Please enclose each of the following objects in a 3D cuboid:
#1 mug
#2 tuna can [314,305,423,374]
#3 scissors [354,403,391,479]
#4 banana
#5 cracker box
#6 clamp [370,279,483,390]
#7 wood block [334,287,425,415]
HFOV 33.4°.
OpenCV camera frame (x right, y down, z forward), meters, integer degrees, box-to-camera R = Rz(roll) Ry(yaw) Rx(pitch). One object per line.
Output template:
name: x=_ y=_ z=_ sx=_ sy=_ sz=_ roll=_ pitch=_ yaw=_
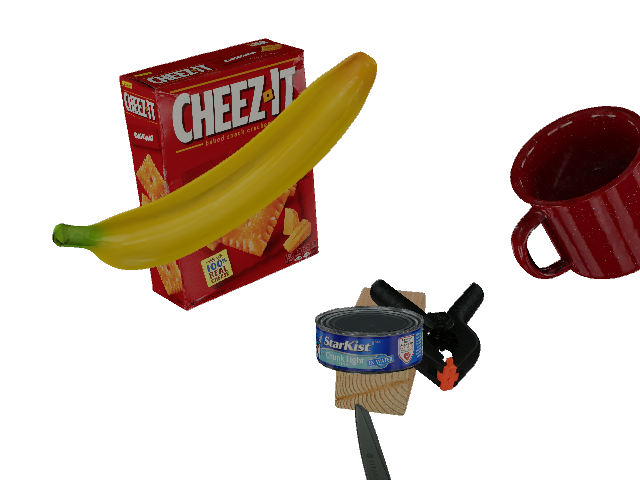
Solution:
mug: x=0.176 y=-0.020 z=0.708 sx=0.117 sy=0.081 sz=0.093 roll=-42 pitch=34 yaw=-10
tuna can: x=0.038 y=0.078 z=0.839 sx=0.086 sy=0.034 sz=0.086 roll=-1 pitch=10 yaw=0
scissors: x=0.057 y=0.162 z=0.598 sx=0.096 sy=0.016 sz=0.201 roll=8 pitch=31 yaw=4
banana: x=-0.049 y=-0.034 z=0.596 sx=0.197 sy=0.037 sz=0.069 roll=-32 pitch=-17 yaw=-3
cracker box: x=-0.087 y=-0.063 z=0.995 sx=0.163 sy=0.214 sz=0.072 roll=-22 pitch=30 yaw=-34
clamp: x=0.126 y=0.088 z=1.077 sx=0.120 sy=0.039 sz=0.171 roll=-8 pitch=33 yaw=-9
wood block: x=0.082 y=0.140 z=1.400 sx=0.091 sy=0.090 sz=0.206 roll=5 pitch=18 yaw=9
